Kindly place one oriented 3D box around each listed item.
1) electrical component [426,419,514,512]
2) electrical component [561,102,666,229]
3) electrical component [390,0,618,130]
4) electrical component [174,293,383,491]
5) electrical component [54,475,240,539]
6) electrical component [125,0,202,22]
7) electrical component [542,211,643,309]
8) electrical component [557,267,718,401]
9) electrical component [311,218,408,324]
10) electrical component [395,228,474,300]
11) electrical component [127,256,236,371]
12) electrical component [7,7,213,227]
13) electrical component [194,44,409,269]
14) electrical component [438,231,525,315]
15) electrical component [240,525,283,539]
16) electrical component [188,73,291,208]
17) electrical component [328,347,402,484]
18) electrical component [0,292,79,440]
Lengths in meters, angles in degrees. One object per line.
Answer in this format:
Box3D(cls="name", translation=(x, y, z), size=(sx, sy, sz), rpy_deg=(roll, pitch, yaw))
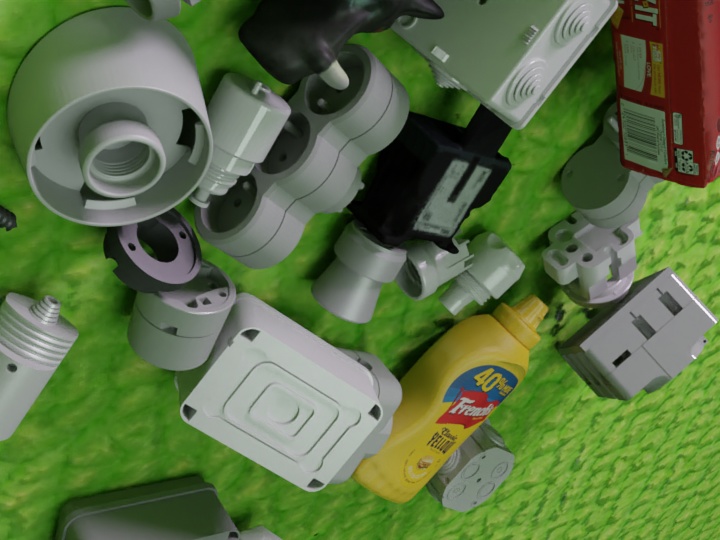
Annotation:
Box3D(cls="electrical component", translation=(0.085, 0.159, 0.903), size=(0.080, 0.051, 0.080), rpy_deg=(-22, 136, -23))
Box3D(cls="electrical component", translation=(0.196, -0.098, 0.759), size=(0.138, 0.052, 0.074), rpy_deg=(-49, 140, 8))
Box3D(cls="electrical component", translation=(0.076, -0.140, 0.588), size=(0.099, 0.100, 0.048), rpy_deg=(-53, 153, 13))
Box3D(cls="electrical component", translation=(-0.052, 0.076, 0.678), size=(0.113, 0.057, 0.078), rpy_deg=(34, 102, -22))
Box3D(cls="electrical component", translation=(-0.149, 0.193, 0.736), size=(0.113, 0.057, 0.078), rpy_deg=(-5, 128, -37))
Box3D(cls="electrical component", translation=(-0.085, -0.146, 0.493), size=(0.055, 0.048, 0.066), rpy_deg=(-38, 141, -17))
Box3D(cls="electrical component", translation=(0.180, -0.008, 0.825), size=(0.078, 0.058, 0.057), rpy_deg=(-33, 137, -11))
Box3D(cls="electrical component", translation=(0.218, 0.056, 0.854), size=(0.089, 0.061, 0.150), rpy_deg=(-41, 173, -1))
Box3D(cls="electrical component", translation=(0.000, 0.000, 0.694), size=(0.045, 0.045, 0.055), rpy_deg=(9, 119, -44))
Box3D(cls="electrical component", translation=(0.049, -0.007, 0.733), size=(0.046, 0.040, 0.040), rpy_deg=(-28, 139, -25))
Box3D(cls="electrical component", translation=(-0.105, 0.025, 0.624), size=(0.055, 0.055, 0.047), rpy_deg=(-3, 130, -38))
Box3D(cls="electrical component", translation=(-0.122, -0.072, 0.533), size=(0.099, 0.064, 0.099), rpy_deg=(-15, 142, -12))
Box3D(cls="electrical component", translation=(-0.024, -0.056, 0.617), size=(0.138, 0.052, 0.074), rpy_deg=(-47, 140, 6))
Box3D(cls="electrical component", translation=(0.084, 0.005, 0.768), size=(0.062, 0.043, 0.043), rpy_deg=(-44, 141, 5))
Box3D(cls="electrical component", translation=(-0.086, 0.235, 0.810), size=(0.051, 0.080, 0.080), rpy_deg=(-10, 131, -40))
Box3D(cls="electrical component", translation=(-0.069, -0.069, 0.578), size=(0.040, 0.040, 0.078), rpy_deg=(13, 116, -45))
Box3D(cls="electrical component", translation=(-0.017, 0.105, 0.768), size=(0.059, 0.053, 0.095), rpy_deg=(14, 116, -46))
Box3D(cls="electrical component", translation=(-0.188, 0.048, 0.584), size=(0.043, 0.043, 0.081), rpy_deg=(22, 110, -48))
